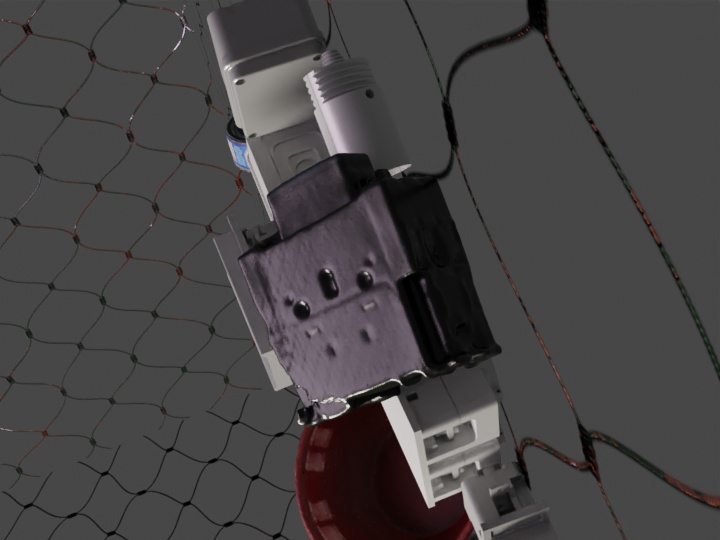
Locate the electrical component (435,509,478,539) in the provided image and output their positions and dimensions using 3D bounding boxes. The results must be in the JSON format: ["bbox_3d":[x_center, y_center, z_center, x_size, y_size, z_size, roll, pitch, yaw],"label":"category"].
[{"bbox_3d":[0.063,0.191,0.841,0.150,0.062,0.089,65,146,30],"label":"electrical component"}]

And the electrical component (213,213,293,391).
[{"bbox_3d":[-0.056,0.019,0.787,0.078,0.063,0.121,76,169,-49],"label":"electrical component"}]

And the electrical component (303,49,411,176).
[{"bbox_3d":[-0.004,-0.092,0.641,0.043,0.043,0.081,146,103,-84],"label":"electrical component"}]

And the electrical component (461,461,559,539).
[{"bbox_3d":[0.092,0.156,0.661,0.081,0.042,0.063,77,173,-51],"label":"electrical component"}]

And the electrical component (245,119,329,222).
[{"bbox_3d":[-0.042,-0.070,0.890,0.057,0.078,0.113,91,157,-68],"label":"electrical component"}]

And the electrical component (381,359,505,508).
[{"bbox_3d":[0.032,0.043,0.701,0.105,0.060,0.186,77,170,-54],"label":"electrical component"}]

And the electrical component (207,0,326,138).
[{"bbox_3d":[-0.067,-0.155,0.821,0.113,0.078,0.057,90,161,-73],"label":"electrical component"}]
